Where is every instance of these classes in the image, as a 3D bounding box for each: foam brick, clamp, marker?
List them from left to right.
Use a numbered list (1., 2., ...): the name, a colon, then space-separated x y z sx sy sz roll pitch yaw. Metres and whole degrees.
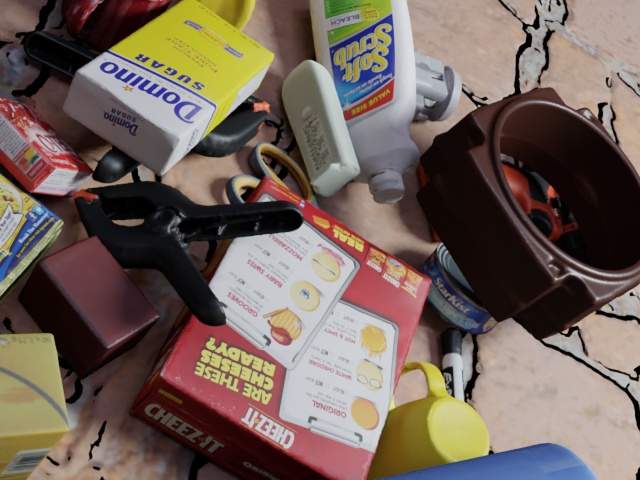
1. foam brick: -0.162 0.047 0.745 0.078 0.053 0.051 51 46 6
2. clamp: -0.134 -0.114 0.883 0.209 0.036 0.165 -9 53 -46
3. clamp: -0.100 -0.009 0.777 0.172 0.039 0.120 27 47 27
4. marker: 0.112 0.126 0.896 0.020 0.020 0.121 20 50 -21

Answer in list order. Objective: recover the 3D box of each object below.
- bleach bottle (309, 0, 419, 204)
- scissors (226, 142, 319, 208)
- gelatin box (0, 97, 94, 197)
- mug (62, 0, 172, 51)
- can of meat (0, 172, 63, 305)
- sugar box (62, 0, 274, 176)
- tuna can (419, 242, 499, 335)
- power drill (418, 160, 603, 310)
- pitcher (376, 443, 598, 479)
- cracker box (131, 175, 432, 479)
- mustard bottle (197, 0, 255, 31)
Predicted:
1. bleach bottle: 0.052 -0.148 1.005 0.102 0.068 0.251 -12 60 4
2. scissors: -0.006 0.001 0.907 0.096 0.016 0.202 -25 74 -44
3. gelatin box: -0.210 -0.068 0.779 0.073 0.030 0.089 46 6 5
4. mug: -0.173 -0.206 0.899 0.093 0.082 0.117 38 45 -5
5. can of meat: -0.236 -0.001 0.727 0.084 0.058 0.102 38 45 -7
6. sugar box: -0.114 -0.126 0.839 0.093 0.048 0.176 34 35 1
7. tuna can: 0.129 0.042 0.945 0.086 0.034 0.086 26 34 -19
8. power drill: 0.192 -0.023 1.033 0.187 0.057 0.184 11 52 -31
9. pitcher: 0.070 0.212 0.674 0.242 0.145 0.149 -11 54 -21
10. cracker box: -0.022 0.077 0.805 0.164 0.072 0.213 32 47 -9
11. mustard bottle: -0.088 -0.272 0.993 0.058 0.096 0.191 20 50 -21
